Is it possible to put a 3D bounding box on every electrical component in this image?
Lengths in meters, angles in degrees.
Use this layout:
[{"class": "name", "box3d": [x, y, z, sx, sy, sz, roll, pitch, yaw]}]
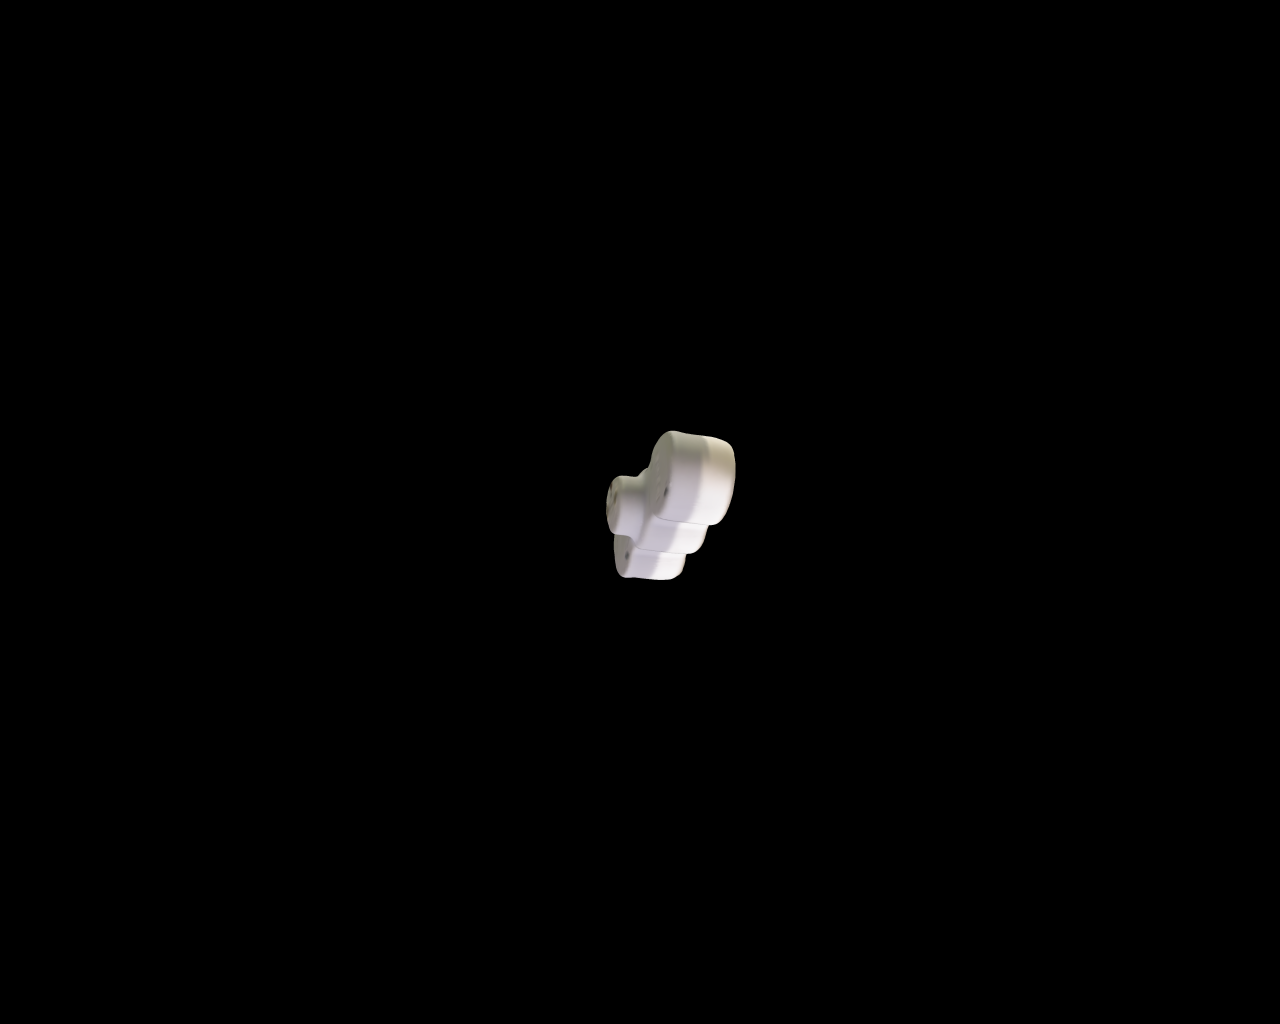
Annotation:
[{"class": "electrical component", "box3d": [0.001, -0.003, 0.650, 0.074, 0.052, 0.138, 7, -27, -14]}]
